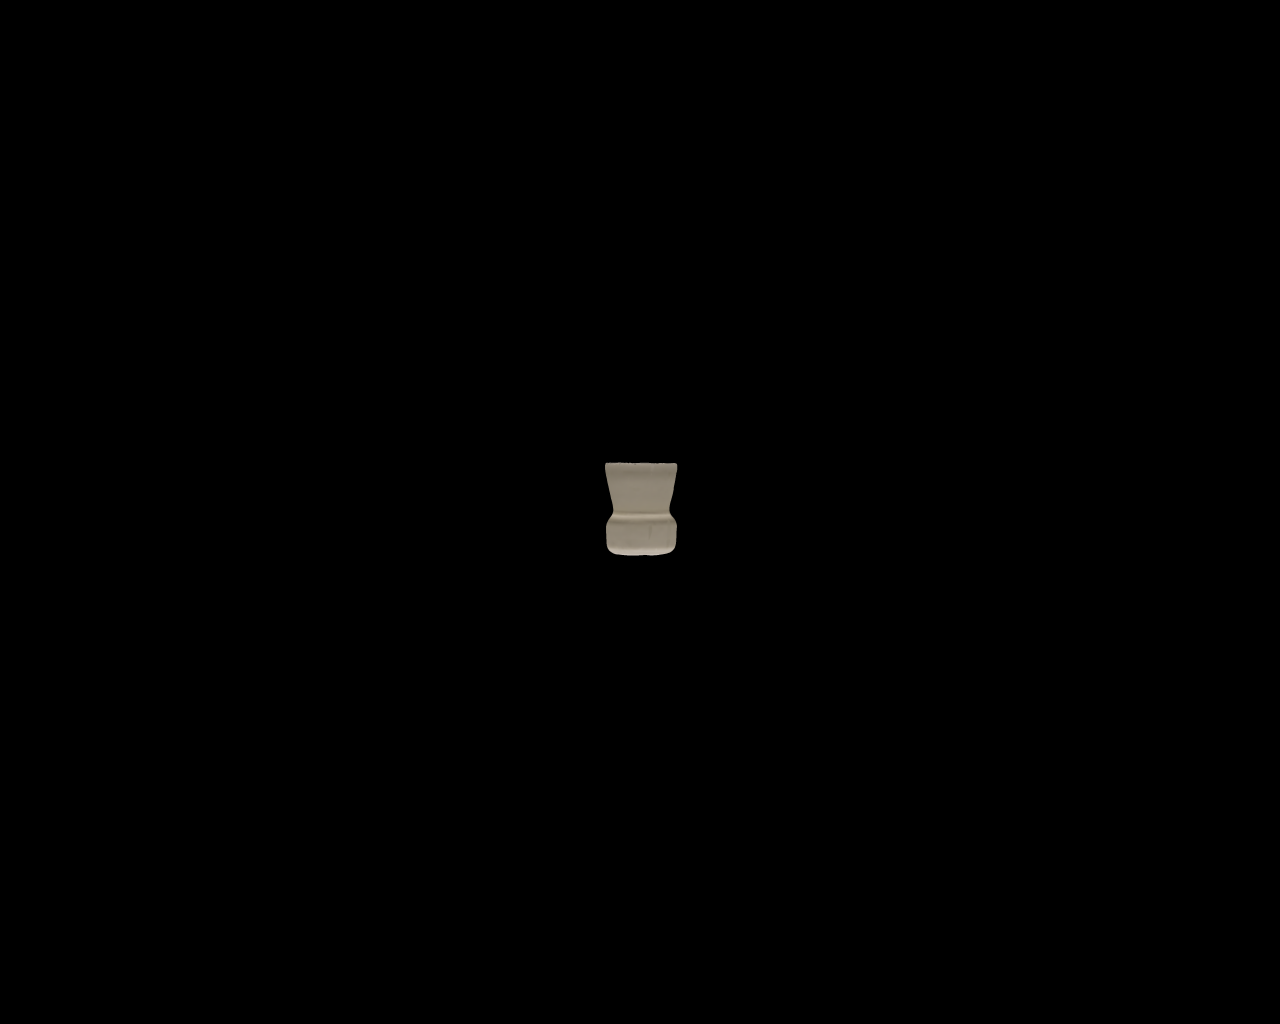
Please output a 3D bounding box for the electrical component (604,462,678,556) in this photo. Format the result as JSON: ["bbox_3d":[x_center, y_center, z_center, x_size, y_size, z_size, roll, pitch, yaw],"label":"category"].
[{"bbox_3d":[0.001,-0.003,0.650,0.045,0.055,0.045,0,2,0],"label":"electrical component"}]
